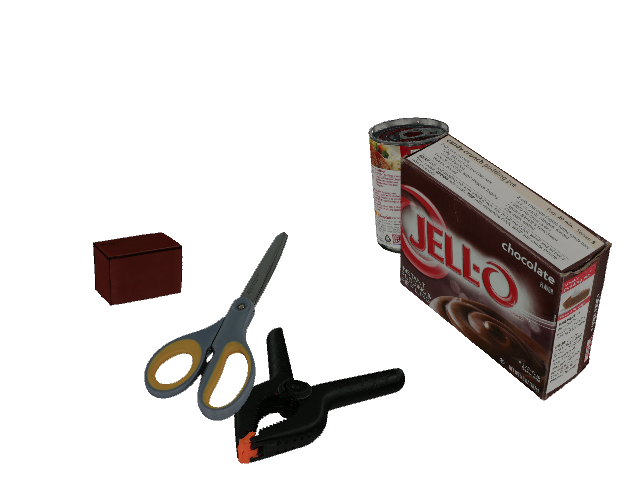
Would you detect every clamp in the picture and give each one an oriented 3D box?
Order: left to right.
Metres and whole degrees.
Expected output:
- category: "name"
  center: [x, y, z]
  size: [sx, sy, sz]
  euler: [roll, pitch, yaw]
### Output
- category: "clamp"
  center: [-0.015, 0.163, 1.091]
  size: [0.165, 0.036, 0.209]
  euler: [12, 28, 18]

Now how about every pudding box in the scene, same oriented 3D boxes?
- category: "pudding box"
  center: [0.088, 0.012, 0.537]
  size: [0.039, 0.090, 0.114]
  euler: [-32, 50, -25]

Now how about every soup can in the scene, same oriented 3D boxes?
- category: "soup can"
  center: [0.079, -0.047, 0.919]
  size: [0.068, 0.102, 0.068]
  euler: [-5, 23, 2]

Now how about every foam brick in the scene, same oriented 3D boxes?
- category: "foam brick"
  center: [-0.184, 0.027, 1.077]
  size: [0.078, 0.051, 0.053]
  euler: [-9, 21, -27]

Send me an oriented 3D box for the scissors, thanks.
- category: "scissors"
  center: [-0.084, 0.063, 0.867]
  size: [0.096, 0.016, 0.201]
  euler: [-2, 42, 8]
